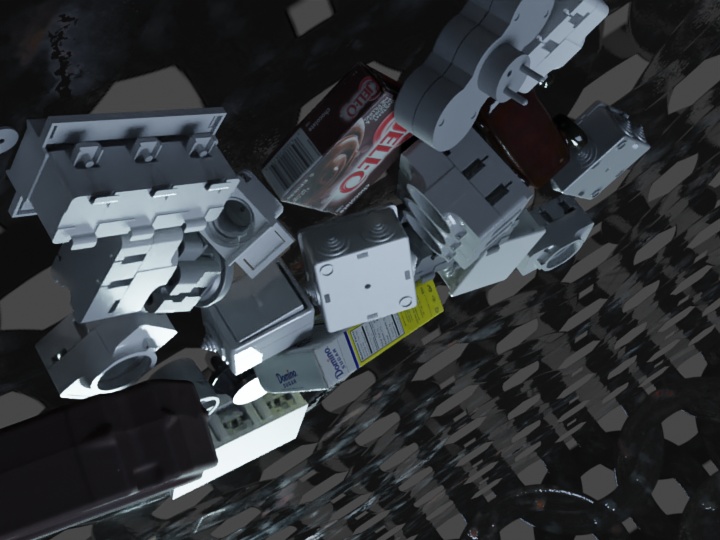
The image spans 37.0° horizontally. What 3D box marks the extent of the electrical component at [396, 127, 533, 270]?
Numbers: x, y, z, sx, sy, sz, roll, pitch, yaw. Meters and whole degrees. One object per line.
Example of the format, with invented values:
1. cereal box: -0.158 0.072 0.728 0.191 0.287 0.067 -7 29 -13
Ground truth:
1. electrical component: 0.077 -0.058 0.868 0.062 0.089 0.150 -41 173 -5

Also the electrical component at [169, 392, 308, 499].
1. electrical component: -0.139 0.164 1.118 0.150 0.061 0.089 -24 156 -25

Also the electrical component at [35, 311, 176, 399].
1. electrical component: -0.193 0.057 0.823 0.089 0.055 0.050 -39 158 13

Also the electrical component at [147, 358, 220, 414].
1. electrical component: -0.166 0.114 0.996 0.055 0.047 0.055 -29 158 -13

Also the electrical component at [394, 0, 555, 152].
1. electrical component: 0.092 -0.140 0.741 0.138 0.074 0.052 -54 155 4

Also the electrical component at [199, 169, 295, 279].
1. electrical component: -0.085 -0.040 0.752 0.042 0.081 0.064 -40 -174 16

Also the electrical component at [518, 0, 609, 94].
1. electrical component: 0.132 -0.180 0.796 0.089 0.050 0.056 -44 157 24

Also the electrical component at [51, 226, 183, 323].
1. electrical component: -0.162 -0.012 0.729 0.056 0.050 0.089 -12 149 -44

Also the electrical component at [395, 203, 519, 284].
1. electrical component: 0.084 -0.039 1.009 0.121 0.063 0.078 -22 155 -29

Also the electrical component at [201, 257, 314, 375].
1. electrical component: -0.094 0.040 0.922 0.096 0.061 0.061 -27 158 -17

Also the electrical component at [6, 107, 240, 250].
1. electrical component: -0.139 -0.056 0.650 0.121 0.063 0.078 -12 149 -44

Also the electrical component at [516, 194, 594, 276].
1. electrical component: 0.211 -0.037 1.205 0.089 0.055 0.050 -27 158 -18

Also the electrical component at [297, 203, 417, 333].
1. electrical component: 0.000 0.000 0.927 0.100 0.048 0.099 -17 133 -7

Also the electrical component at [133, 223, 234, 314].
1. electrical component: -0.131 -0.001 0.789 0.057 0.058 0.078 0 140 -50

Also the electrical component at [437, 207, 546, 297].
1. electrical component: 0.132 -0.025 1.128 0.100 0.048 0.099 -16 152 -39

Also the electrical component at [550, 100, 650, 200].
1. electrical component: 0.235 -0.117 1.081 0.100 0.048 0.100 -44 157 24
